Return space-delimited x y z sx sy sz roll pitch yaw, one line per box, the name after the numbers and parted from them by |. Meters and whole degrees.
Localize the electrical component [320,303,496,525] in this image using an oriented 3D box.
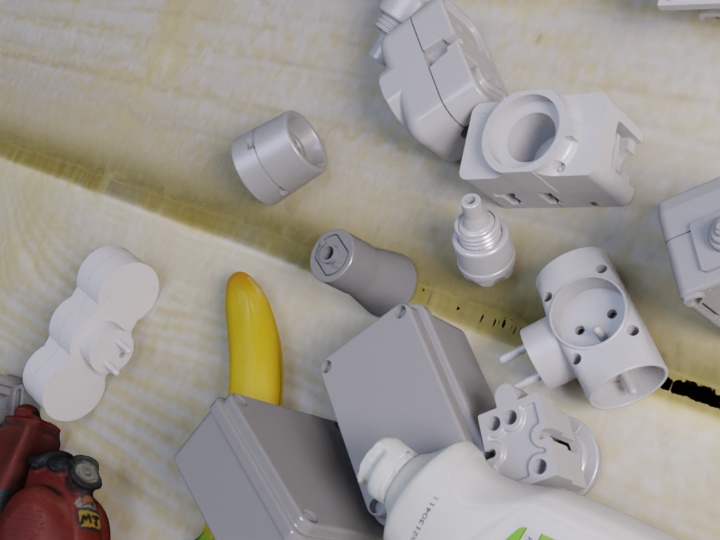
0.033 0.085 0.619 0.078 0.057 0.113 -38 52 21 | electrical component

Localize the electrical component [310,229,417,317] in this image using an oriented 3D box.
0.000 0.000 0.677 0.044 0.065 0.044 -17 61 34 | electrical component

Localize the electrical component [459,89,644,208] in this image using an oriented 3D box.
0.109 -0.069 0.625 0.089 0.056 0.050 2 73 40 | electrical component

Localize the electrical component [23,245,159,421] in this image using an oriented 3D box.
-0.199 0.055 0.826 0.074 0.052 0.138 31 92 43 | electrical component

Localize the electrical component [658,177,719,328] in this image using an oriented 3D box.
0.185 -0.012 0.509 0.062 0.096 0.061 -24 57 30 | electrical component

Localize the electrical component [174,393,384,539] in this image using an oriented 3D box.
-0.036 0.134 0.620 0.056 0.109 0.108 -51 48 14 | electrical component

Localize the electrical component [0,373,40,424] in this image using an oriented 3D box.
-0.314 0.112 0.893 0.078 0.057 0.058 -20 60 32 | electrical component

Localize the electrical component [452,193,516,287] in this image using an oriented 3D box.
0.070 -0.020 0.628 0.035 0.061 0.035 -10 48 11 | electrical component

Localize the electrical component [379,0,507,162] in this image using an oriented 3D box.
0.053 -0.121 0.694 0.059 0.054 0.095 -33 53 24 | electrical component

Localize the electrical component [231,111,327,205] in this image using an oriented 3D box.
-0.056 -0.081 0.767 0.047 0.055 0.055 -28 56 23 | electrical component

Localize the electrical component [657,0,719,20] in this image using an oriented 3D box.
0.228 -0.168 0.564 0.121 0.063 0.078 10 78 42 | electrical component

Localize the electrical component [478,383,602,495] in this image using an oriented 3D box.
0.096 0.097 0.563 0.048 0.055 0.066 -27 56 29 | electrical component

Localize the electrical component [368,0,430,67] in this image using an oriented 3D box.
0.030 -0.169 0.741 0.062 0.043 0.043 -54 48 9 | electrical component

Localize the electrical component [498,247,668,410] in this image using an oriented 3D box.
0.113 0.039 0.578 0.079 0.044 0.077 -29 55 14 | electrical component
